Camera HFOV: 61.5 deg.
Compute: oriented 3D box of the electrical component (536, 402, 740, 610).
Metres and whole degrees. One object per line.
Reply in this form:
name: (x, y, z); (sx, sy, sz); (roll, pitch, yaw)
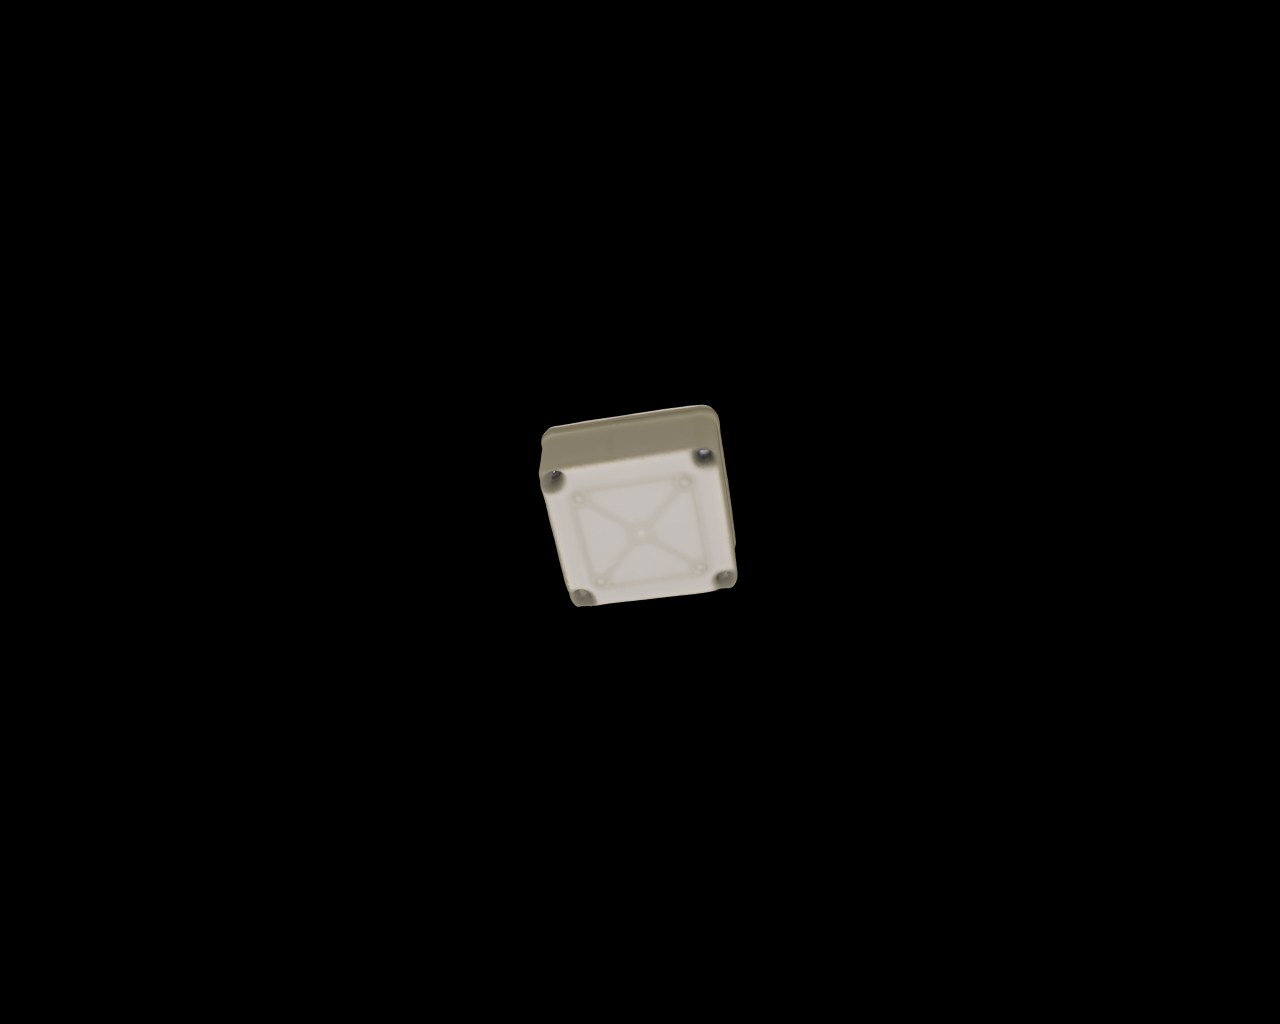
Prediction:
electrical component: (0.001, -0.003, 0.650); (0.109, 0.108, 0.056); (-8, 34, 5)
